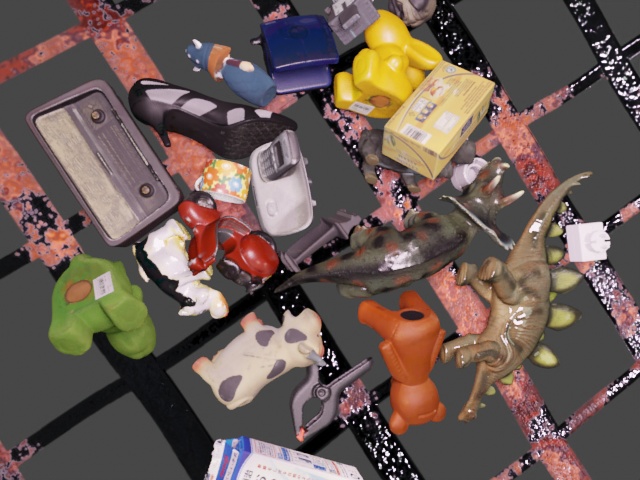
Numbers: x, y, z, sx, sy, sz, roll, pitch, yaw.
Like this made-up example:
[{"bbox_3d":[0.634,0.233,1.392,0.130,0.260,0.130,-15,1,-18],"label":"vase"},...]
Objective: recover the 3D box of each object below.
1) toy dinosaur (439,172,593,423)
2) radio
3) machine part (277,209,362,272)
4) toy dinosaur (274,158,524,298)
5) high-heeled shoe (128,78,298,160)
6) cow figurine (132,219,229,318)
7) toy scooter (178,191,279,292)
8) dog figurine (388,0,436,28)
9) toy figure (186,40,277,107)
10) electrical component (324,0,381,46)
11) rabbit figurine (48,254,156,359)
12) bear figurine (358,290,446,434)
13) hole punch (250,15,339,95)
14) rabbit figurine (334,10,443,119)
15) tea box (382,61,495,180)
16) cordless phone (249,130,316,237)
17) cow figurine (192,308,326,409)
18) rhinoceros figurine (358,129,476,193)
[{"bbox_3d":[0.332,0.092,0.899,0.198,0.105,0.471,17,94,-16],"label":"toy dinosaur"},{"bbox_3d":[-0.313,-0.114,0.807,0.131,0.073,0.229,-33,94,-9],"label":"radio"},{"bbox_3d":[-0.002,-0.003,0.855,0.139,0.084,0.039,-36,117,-8],"label":"machine part"},{"bbox_3d":[0.132,0.016,0.819,0.405,0.192,0.131,-27,90,-11],"label":"toy dinosaur"},{"bbox_3d":[-0.170,-0.205,0.854,0.249,0.086,0.145,-10,57,-28],"label":"high-heeled shoe"},{"bbox_3d":[-0.213,0.060,0.820,0.098,0.068,0.167,-31,90,-4],"label":"cow figurine"},{"bbox_3d":[-0.137,0.019,0.787,0.075,0.135,0.183,-36,119,27],"label":"toy scooter"},{"bbox_3d":[0.149,-0.460,0.857,0.121,0.172,0.190,-21,84,1],"label":"dog figurine"},{"bbox_3d":[-0.141,-0.265,0.846,0.154,0.058,0.064,35,119,8],"label":"toy figure"},{"bbox_3d":[0.052,-0.348,0.838,0.075,0.119,0.047,-36,127,18],"label":"electrical component"},{"bbox_3d":[-0.305,0.108,0.772,0.121,0.170,0.159,-34,52,-11],"label":"rabbit figurine"},{"bbox_3d":[0.139,0.198,0.865,0.120,0.132,0.195,-12,113,-21],"label":"bear figurine"},{"bbox_3d":[-0.034,-0.305,0.858,0.142,0.092,0.115,-13,86,-6],"label":"hole punch"},{"bbox_3d":[0.113,-0.292,0.870,0.162,0.122,0.173,8,71,-13],"label":"rabbit figurine"},{"bbox_3d":[0.180,-0.185,0.821,0.098,0.068,0.169,34,66,20],"label":"tea box"},{"bbox_3d":[-0.045,-0.083,0.797,0.089,0.184,0.146,-10,89,-15],"label":"cordless phone"},{"bbox_3d":[-0.078,0.176,0.816,0.195,0.085,0.127,-40,71,-10],"label":"cow figurine"},{"bbox_3d":[0.156,-0.140,0.879,0.190,0.073,0.112,5,59,7],"label":"rhinoceros figurine"}]
